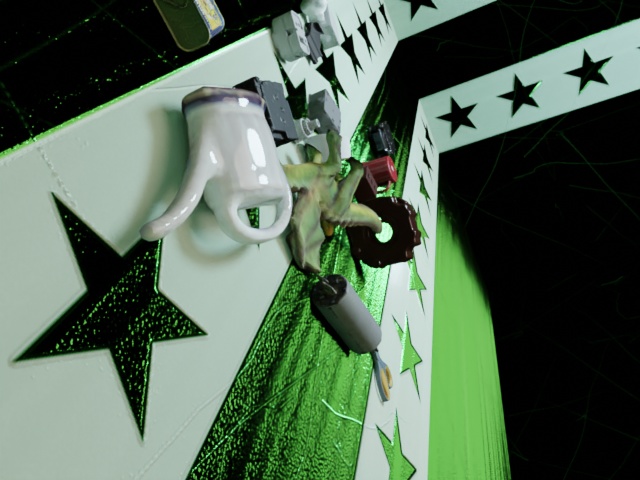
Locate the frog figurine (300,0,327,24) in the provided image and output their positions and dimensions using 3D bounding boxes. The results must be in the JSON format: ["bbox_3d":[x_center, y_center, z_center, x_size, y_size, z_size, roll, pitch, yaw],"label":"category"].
[{"bbox_3d":[-0.006,-0.664,1.366,0.123,0.159,0.137,-25,4,-17],"label":"frog figurine"}]

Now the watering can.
[{"bbox_3d":[-0.129,-0.101,0.686,0.103,0.225,0.348,-17,-4,22],"label":"watering can"}]

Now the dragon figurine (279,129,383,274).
[{"bbox_3d":[0.003,-0.049,0.983,0.122,0.247,0.403,0,-36,41],"label":"dragon figurine"}]
